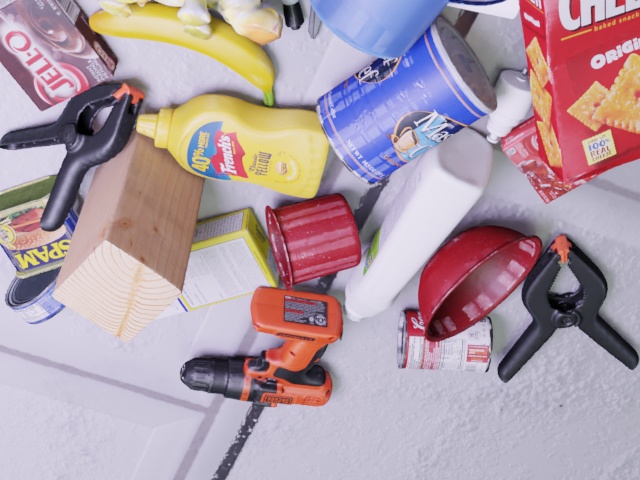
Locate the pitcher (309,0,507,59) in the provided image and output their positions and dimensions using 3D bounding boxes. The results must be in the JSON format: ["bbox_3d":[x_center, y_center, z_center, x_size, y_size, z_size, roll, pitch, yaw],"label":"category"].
[{"bbox_3d":[0.102,-0.265,0.888,0.144,0.149,0.243,14,131,-32],"label":"pitcher"}]

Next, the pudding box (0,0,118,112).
[{"bbox_3d":[-0.263,-0.189,1.027,0.090,0.039,0.113,-22,123,19],"label":"pudding box"}]

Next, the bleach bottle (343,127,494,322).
[{"bbox_3d":[0.091,-0.004,1.128,0.068,0.102,0.251,27,131,-7],"label":"bleach bottle"}]

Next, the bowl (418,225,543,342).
[{"bbox_3d":[0.159,0.036,1.141,0.162,0.055,0.162,-32,155,-17],"label":"bowl"}]

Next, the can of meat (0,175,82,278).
[{"bbox_3d":[-0.301,-0.016,1.152,0.102,0.057,0.084,-16,122,14],"label":"can of meat"}]

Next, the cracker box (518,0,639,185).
[{"bbox_3d":[0.274,-0.174,0.969,0.164,0.072,0.213,-19,127,-4],"label":"cracker box"}]

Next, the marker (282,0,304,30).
[{"bbox_3d":[-0.033,-0.249,0.983,0.020,0.020,0.121,-7,127,8],"label":"marker"}]

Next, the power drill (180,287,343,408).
[{"bbox_3d":[-0.060,0.128,1.229,0.184,0.057,0.188,7,143,-12],"label":"power drill"}]

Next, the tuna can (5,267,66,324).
[{"bbox_3d":[-0.306,0.052,1.186,0.086,0.086,0.033,-25,125,20],"label":"tuna can"}]

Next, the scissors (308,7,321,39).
[{"bbox_3d":[-0.007,-0.281,0.959,0.096,0.016,0.202,21,126,-13],"label":"scissors"}]

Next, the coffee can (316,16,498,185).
[{"bbox_3d":[0.082,-0.131,1.016,0.140,0.102,0.102,-31,120,24],"label":"coffee can"}]

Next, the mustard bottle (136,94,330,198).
[{"bbox_3d":[-0.088,-0.100,1.075,0.191,0.058,0.096,11,139,-5],"label":"mustard bottle"}]

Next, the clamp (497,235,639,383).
[{"bbox_3d":[0.269,0.086,1.215,0.165,0.036,0.210,-13,127,11],"label":"clamp"}]

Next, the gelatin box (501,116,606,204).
[{"bbox_3d":[0.238,-0.089,1.086,0.073,0.030,0.089,-31,120,24],"label":"gelatin box"}]

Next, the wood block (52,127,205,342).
[{"bbox_3d":[-0.182,-0.013,1.054,0.090,0.206,0.091,37,120,-23],"label":"wood block"}]

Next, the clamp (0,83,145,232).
[{"bbox_3d":[-0.252,-0.105,1.076,0.171,0.039,0.120,-45,75,12],"label":"clamp"}]

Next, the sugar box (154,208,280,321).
[{"bbox_3d":[-0.142,0.031,1.188,0.176,0.048,0.093,-13,128,16],"label":"sugar box"}]

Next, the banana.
[{"bbox_3d":[-0.120,-0.188,1.023,0.197,0.037,0.070,24,125,-15],"label":"banana"}]

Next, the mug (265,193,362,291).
[{"bbox_3d":[-0.007,0.001,1.133,0.081,0.093,0.117,-15,167,-10],"label":"mug"}]

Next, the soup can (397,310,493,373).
[{"bbox_3d":[0.142,0.117,1.226,0.102,0.068,0.068,4,128,-1],"label":"soup can"}]
